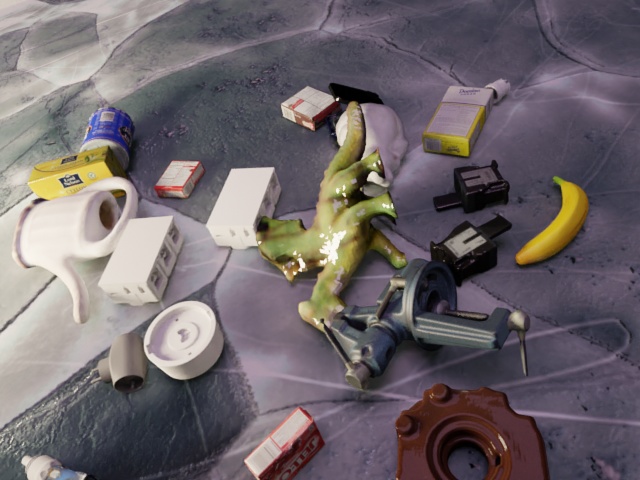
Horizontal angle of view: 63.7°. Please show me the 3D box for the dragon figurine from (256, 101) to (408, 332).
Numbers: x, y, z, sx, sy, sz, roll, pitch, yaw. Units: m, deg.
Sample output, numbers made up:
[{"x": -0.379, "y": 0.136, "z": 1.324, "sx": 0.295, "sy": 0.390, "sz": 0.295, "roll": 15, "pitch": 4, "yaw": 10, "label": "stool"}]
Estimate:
[{"x": 0.003, "y": -0.042, "z": 0.842, "sx": 0.242, "sy": 0.420, "sz": 0.120, "roll": -18, "pitch": -34, "yaw": 8, "label": "dragon figurine"}]

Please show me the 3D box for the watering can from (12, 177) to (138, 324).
[{"x": -0.461, "y": 0.008, "z": 0.948, "sx": 0.224, "sy": 0.356, "sz": 0.101, "roll": -8, "pitch": -44, "yaw": 10, "label": "watering can"}]

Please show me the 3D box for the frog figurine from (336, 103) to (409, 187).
[{"x": 0.098, "y": -0.180, "z": 0.962, "sx": 0.137, "sy": 0.120, "sz": 0.163, "roll": 20, "pitch": 36, "yaw": -17, "label": "frog figurine"}]
